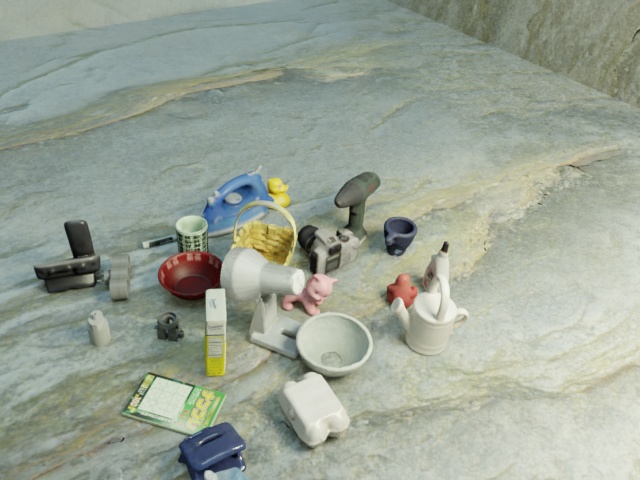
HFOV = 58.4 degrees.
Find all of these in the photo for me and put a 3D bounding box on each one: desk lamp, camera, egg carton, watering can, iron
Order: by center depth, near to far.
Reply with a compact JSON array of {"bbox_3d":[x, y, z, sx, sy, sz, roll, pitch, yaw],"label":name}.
[{"bbox_3d":[-0.016,0.337,1.144,0.107,0.069,0.150,-18,45,-27],"label":"egg carton"},{"bbox_3d":[-0.113,0.129,1.271,0.202,0.214,0.118,19,41,15],"label":"desk lamp"},{"bbox_3d":[0.250,0.164,1.293,0.173,0.194,0.100,-12,42,-21],"label":"watering can"},{"bbox_3d":[0.014,0.005,1.529,0.143,0.101,0.136,-23,47,-31],"label":"camera"},{"bbox_3d":[-0.248,-0.111,1.604,0.118,0.141,0.259,31,45,28],"label":"iron"}]

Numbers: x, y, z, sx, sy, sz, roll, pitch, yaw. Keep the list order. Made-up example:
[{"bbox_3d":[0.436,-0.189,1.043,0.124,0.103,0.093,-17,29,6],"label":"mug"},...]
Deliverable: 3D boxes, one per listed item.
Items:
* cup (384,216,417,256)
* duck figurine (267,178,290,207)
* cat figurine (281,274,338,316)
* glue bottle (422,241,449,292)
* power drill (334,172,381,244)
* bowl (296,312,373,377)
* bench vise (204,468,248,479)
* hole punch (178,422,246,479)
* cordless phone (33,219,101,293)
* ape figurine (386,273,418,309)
[{"bbox_3d":[0.207,0.003,1.563,0.091,0.095,0.118,27,43,24],"label":"cup"},{"bbox_3d":[-0.140,-0.146,1.706,0.104,0.086,0.077,6,39,-1],"label":"duck figurine"},{"bbox_3d":[-0.025,0.117,1.373,0.127,0.118,0.067,10,39,5],"label":"cat figurine"},{"bbox_3d":[0.297,0.070,1.431,0.037,0.173,0.078,-9,41,-18],"label":"glue bottle"},{"bbox_3d":[0.093,-0.081,1.561,0.075,0.208,0.230,21,41,18],"label":"power drill"},{"bbox_3d":[0.029,0.243,1.261,0.167,0.075,0.167,4,39,-3],"label":"bowl"},{"bbox_3d":[-0.116,0.412,0.918,0.208,0.220,0.121,-17,44,-26],"label":"bench vise"},{"bbox_3d":[-0.198,0.384,1.044,0.109,0.091,0.100,-19,45,-28],"label":"hole punch"},{"bbox_3d":[-0.602,0.026,1.352,0.148,0.185,0.094,-13,43,-22],"label":"cordless phone"},{"bbox_3d":[0.204,0.121,1.421,0.077,0.092,0.076,17,40,13],"label":"ape figurine"}]
